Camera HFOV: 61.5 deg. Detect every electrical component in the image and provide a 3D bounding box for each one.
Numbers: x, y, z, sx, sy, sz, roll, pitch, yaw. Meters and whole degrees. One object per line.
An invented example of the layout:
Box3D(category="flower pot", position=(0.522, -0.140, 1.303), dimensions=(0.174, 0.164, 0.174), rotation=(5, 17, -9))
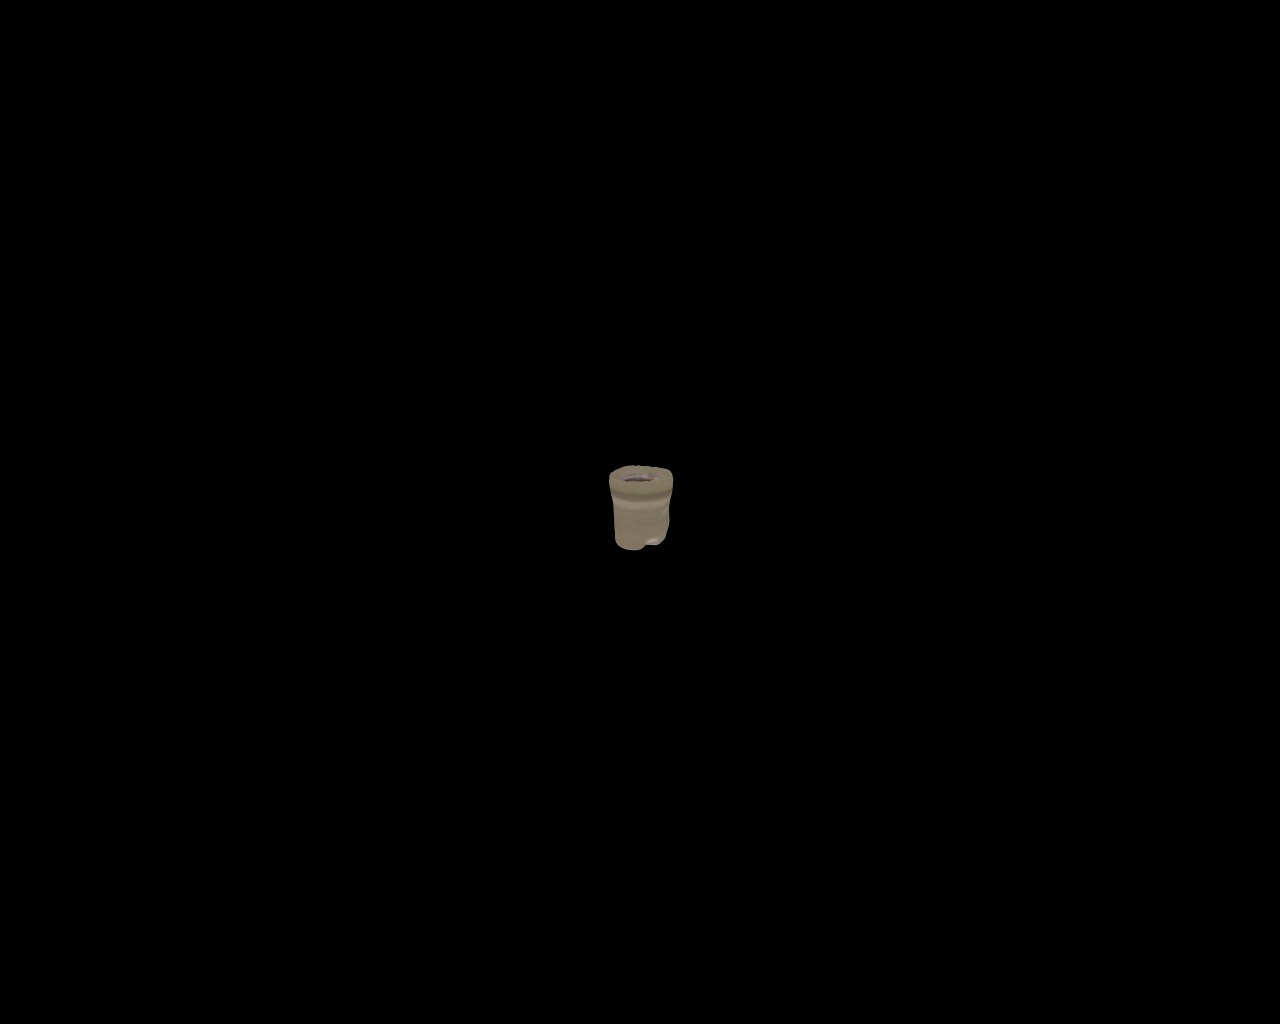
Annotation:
Box3D(category="electrical component", position=(0.001, -0.003, 0.650), dimensions=(0.040, 0.046, 0.040), rotation=(0, 18, 0))
